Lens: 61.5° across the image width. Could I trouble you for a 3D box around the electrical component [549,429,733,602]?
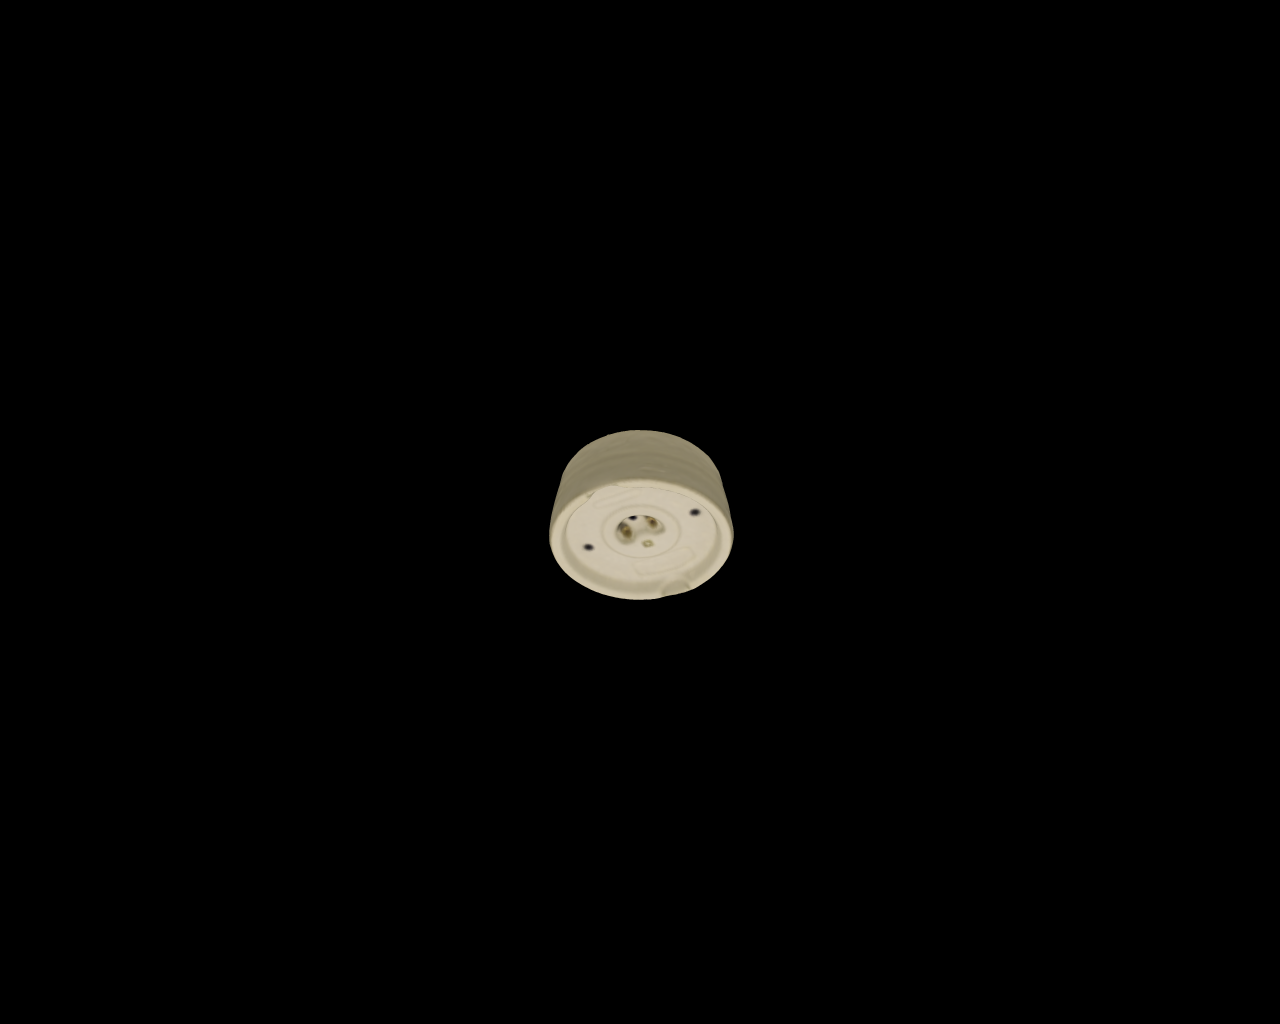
[{"bbox_3d":[0.001,-0.003,0.650,0.108,0.060,0.108,0,-43,0],"label":"electrical component"}]
